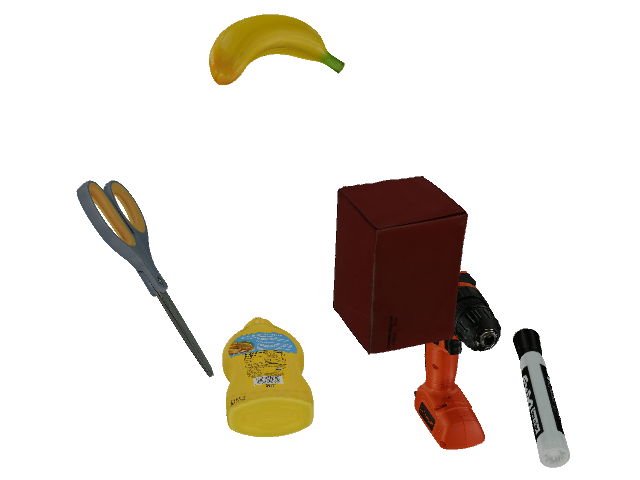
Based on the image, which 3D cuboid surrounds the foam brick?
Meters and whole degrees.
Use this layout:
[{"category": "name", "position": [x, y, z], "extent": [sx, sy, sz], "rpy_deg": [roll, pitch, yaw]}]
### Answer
[{"category": "foam brick", "position": [0.040, 0.012, 0.566], "extent": [0.053, 0.078, 0.051], "rpy_deg": [-9, 31, -20]}]

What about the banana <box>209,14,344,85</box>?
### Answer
[{"category": "banana", "position": [-0.049, -0.178, 0.979], "extent": [0.070, 0.037, 0.197], "rpy_deg": [41, 32, 20]}]

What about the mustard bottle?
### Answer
[{"category": "mustard bottle", "position": [-0.066, 0.148, 1.243], "extent": [0.096, 0.058, 0.191], "rpy_deg": [-4, 30, -6]}]

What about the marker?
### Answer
[{"category": "marker", "position": [0.146, 0.101, 0.712], "extent": [0.020, 0.020, 0.121], "rpy_deg": [0, 35, 0]}]

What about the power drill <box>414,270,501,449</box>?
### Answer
[{"category": "power drill", "position": [0.144, 0.125, 1.142], "extent": [0.057, 0.188, 0.184], "rpy_deg": [-6, 23, -11]}]

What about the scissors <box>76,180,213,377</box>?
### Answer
[{"category": "scissors", "position": [-0.150, 0.024, 0.959], "extent": [0.016, 0.201, 0.096], "rpy_deg": [-29, 20, 14]}]
